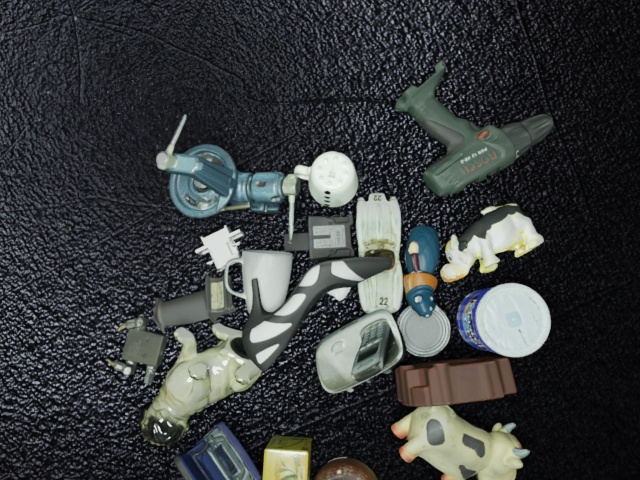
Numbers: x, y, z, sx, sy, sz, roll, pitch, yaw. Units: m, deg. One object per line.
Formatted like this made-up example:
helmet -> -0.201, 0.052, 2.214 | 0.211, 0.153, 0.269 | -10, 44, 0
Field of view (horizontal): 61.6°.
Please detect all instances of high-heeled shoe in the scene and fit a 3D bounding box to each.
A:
high-heeled shoe -> 0.000, 0.109, 0.818 | 0.249, 0.086, 0.145 | -11, 85, 1

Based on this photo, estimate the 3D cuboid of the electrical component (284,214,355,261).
electrical component -> -0.002, -0.003, 0.898 | 0.119, 0.047, 0.074 | 1, 81, 1

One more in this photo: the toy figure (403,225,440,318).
toy figure -> 0.164, 0.053, 0.861 | 0.064, 0.058, 0.154 | 16, 63, -12

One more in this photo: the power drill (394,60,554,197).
power drill -> 0.244, -0.198, 0.906 | 0.232, 0.086, 0.207 | -38, 89, -1

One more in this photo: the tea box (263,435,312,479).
tea box -> -0.051, 0.393, 0.814 | 0.068, 0.098, 0.169 | 1, 80, 2

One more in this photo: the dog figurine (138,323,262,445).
dog figurine -> -0.185, 0.241, 0.860 | 0.172, 0.121, 0.190 | 12, 120, -28

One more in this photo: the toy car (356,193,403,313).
toy car -> 0.097, 0.021, 0.884 | 0.074, 0.056, 0.201 | -1, 82, 3

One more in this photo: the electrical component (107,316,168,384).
electrical component -> -0.299, 0.178, 0.885 | 0.078, 0.045, 0.102 | 18, 83, 7

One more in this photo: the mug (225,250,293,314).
mug -> -0.099, 0.071, 0.870 | 0.109, 0.081, 0.107 | 1, 91, -22

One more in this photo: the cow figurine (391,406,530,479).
cow figurine -> 0.220, 0.307, 0.806 | 0.195, 0.085, 0.127 | 37, 108, -16

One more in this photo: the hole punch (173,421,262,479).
hole punch -> -0.153, 0.346, 0.819 | 0.092, 0.115, 0.142 | -38, 79, -17

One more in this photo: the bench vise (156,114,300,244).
bench vise -> -0.154, -0.090, 0.832 | 0.224, 0.240, 0.128 | 13, 85, 21

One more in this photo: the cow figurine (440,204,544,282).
cow figurine -> 0.263, 0.002, 0.873 | 0.167, 0.068, 0.098 | -22, 75, -4

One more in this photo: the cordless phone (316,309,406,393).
cordless phone -> 0.052, 0.182, 0.786 | 0.147, 0.184, 0.088 | -30, 90, 15

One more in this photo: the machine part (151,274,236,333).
machine part -> -0.208, 0.106, 0.887 | 0.139, 0.039, 0.084 | -18, 58, 4

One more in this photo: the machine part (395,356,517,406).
machine part -> 0.197, 0.205, 0.797 | 0.179, 0.179, 0.056 | -7, 78, 2
